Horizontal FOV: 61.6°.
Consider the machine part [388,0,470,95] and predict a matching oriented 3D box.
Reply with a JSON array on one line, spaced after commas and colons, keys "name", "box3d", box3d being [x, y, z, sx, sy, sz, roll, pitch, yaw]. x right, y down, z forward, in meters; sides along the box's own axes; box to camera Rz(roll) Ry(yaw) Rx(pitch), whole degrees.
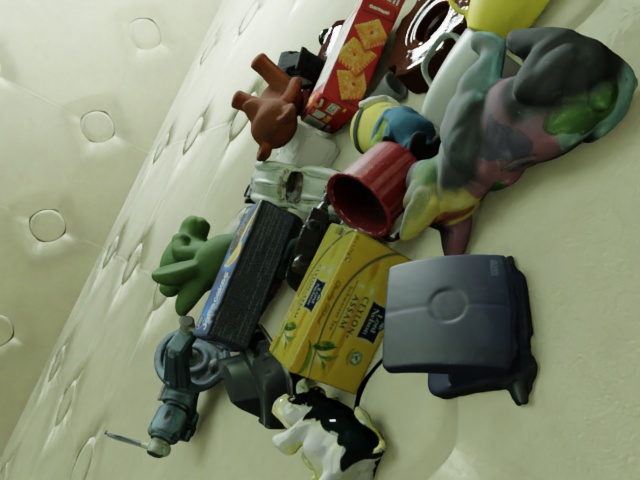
[{"name": "machine part", "box3d": [0.168, -0.292, 0.747, 0.179, 0.056, 0.179, -41, 35, 37]}]

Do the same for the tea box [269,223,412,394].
[{"name": "tea box", "box3d": [0.026, 0.077, 0.618, 0.068, 0.098, 0.169, 19, 84, 63]}]

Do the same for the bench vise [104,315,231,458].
[{"name": "bench vise", "box3d": [-0.217, 0.209, 0.837, 0.224, 0.129, 0.240, -55, -14, -41]}]

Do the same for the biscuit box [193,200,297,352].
[{"name": "biscuit box", "box3d": [-0.101, 0.048, 0.732, 0.059, 0.062, 0.202, -15, 50, 58]}]

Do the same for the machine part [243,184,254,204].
[{"name": "machine part", "box3d": [-0.101, -0.101, 1.024, 0.139, 0.084, 0.039, -91, 6, -56]}]

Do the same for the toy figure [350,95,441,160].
[{"name": "toy figure", "box3d": [0.094, -0.137, 0.709, 0.089, 0.082, 0.180, -52, 32, 13]}]

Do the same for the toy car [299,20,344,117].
[{"name": "toy car", "box3d": [0.011, -0.328, 1.043, 0.089, 0.053, 0.202, 25, 92, 57]}]

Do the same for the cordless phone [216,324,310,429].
[{"name": "cordless phone", "box3d": [-0.043, 0.142, 0.720, 0.184, 0.088, 0.147, -50, 27, -1]}]

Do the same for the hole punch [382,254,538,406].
[{"name": "hole punch", "box3d": [0.120, 0.072, 0.479, 0.116, 0.092, 0.142, -28, 40, 42]}]

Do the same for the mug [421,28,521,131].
[{"name": "mug", "box3d": [0.159, -0.180, 0.617, 0.110, 0.081, 0.107, 42, 113, 17]}]

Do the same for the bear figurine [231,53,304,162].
[{"name": "bear figurine", "box3d": [-0.093, -0.221, 0.905, 0.120, 0.132, 0.196, -54, 9, 28]}]

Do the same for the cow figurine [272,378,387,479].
[{"name": "cow figurine", "box3d": [0.003, 0.201, 0.579, 0.098, 0.068, 0.167, -55, 32, 3]}]

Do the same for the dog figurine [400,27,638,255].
[{"name": "dog figurine", "box3d": [0.166, -0.077, 0.515, 0.219, 0.108, 0.192, -64, 30, 6]}]

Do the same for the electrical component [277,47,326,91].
[{"name": "electrical component", "box3d": [-0.043, -0.315, 1.004, 0.119, 0.075, 0.047, 11, 84, 56]}]

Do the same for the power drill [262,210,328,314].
[{"name": "power drill", "box3d": [-0.059, 0.057, 0.812, 0.207, 0.086, 0.232, -20, 46, 62]}]

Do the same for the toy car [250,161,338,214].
[{"name": "toy car", "box3d": [-0.039, -0.082, 0.844, 0.202, 0.056, 0.073, 13, 97, 38]}]

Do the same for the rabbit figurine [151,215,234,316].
[{"name": "rabbit figurine", "box3d": [-0.183, 0.031, 0.827, 0.170, 0.121, 0.159, -14, 23, 51]}]

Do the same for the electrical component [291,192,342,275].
[{"name": "electrical component", "box3d": [-0.002, -0.001, 0.701, 0.078, 0.045, 0.102, 112, -178, -57]}]

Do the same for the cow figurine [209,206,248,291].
[{"name": "cow figurine", "box3d": [-0.169, 0.016, 1.003, 0.195, 0.085, 0.127, -47, 16, 13]}]
